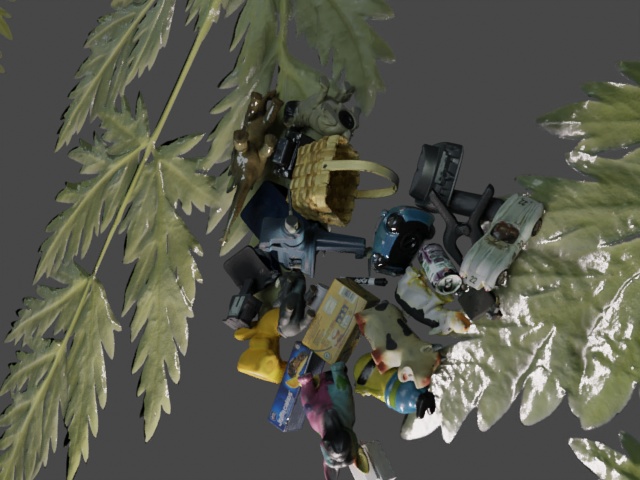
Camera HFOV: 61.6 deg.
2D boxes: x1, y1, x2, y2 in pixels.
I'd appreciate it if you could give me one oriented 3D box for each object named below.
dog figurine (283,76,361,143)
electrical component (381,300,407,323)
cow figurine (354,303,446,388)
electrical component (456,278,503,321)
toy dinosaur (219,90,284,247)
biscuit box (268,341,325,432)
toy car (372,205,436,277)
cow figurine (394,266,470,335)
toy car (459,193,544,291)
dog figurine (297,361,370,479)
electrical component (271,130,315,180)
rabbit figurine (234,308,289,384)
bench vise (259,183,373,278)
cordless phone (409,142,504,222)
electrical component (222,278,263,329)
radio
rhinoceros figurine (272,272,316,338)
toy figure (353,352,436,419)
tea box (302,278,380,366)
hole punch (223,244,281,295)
[{"bbox_3d":[-0.006,-0.285,1.318,0.190,0.121,0.172,-28,61,45],"label":"dog figurine"},{"bbox_3d":[0.149,0.175,1.137,0.063,0.021,0.094,-45,58,22],"label":"electrical component"},{"bbox_3d":[0.159,0.203,1.046,0.127,0.085,0.195,-28,46,0],"label":"cow figurine"},{"bbox_3d":[0.301,0.110,1.019,0.078,0.045,0.102,-34,61,26],"label":"electrical component"},{"bbox_3d":[-0.177,-0.207,1.356,0.198,0.105,0.471,121,166,-55],"label":"toy dinosaur"},{"bbox_3d":[-0.051,0.334,1.231,0.059,0.062,0.202,22,94,40],"label":"biscuit box"},{"bbox_3d":[0.161,-0.008,1.127,0.161,0.109,0.103,-67,28,21],"label":"toy car"},{"bbox_3d":[0.216,0.138,1.064,0.098,0.068,0.167,-56,50,22],"label":"cow figurine"},{"bbox_3d":[0.334,0.004,0.984,0.074,0.056,0.201,31,79,38],"label":"toy car"},{"bbox_3d":[0.030,0.370,1.092,0.108,0.191,0.219,-15,69,-2],"label":"dog figurine"},{"bbox_3d":[-0.055,-0.198,1.300,0.058,0.134,0.114,19,94,39],"label":"electrical component"},{"bbox_3d":[-0.123,0.246,1.293,0.163,0.121,0.173,2,68,47],"label":"rabbit figurine"},{"bbox_3d":[-0.003,0.006,1.143,0.241,0.223,0.129,5,55,1],"label":"bench vise"},{"bbox_3d":[0.284,-0.115,1.072,0.184,0.088,0.146,17,91,27],"label":"cordless phone"},{"bbox_3d":[-0.183,0.156,1.312,0.075,0.047,0.119,-13,47,39],"label":"electrical component"},{"bbox_3d":[-0.090,-0.038,1.334,0.230,0.073,0.131,46,108,33],"label":"radio"},{"bbox_3d":[-0.062,0.140,1.234,0.190,0.073,0.112,-94,27,-52],"label":"rhinoceros figurine"},{"bbox_3d":[0.147,0.289,1.079,0.180,0.082,0.089,14,78,43],"label":"toy figure"},{"bbox_3d":[0.046,0.178,1.174,0.098,0.068,0.169,36,107,28],"label":"tea box"},{"bbox_3d":[-0.164,0.071,1.370,0.142,0.092,0.115,-34,92,25],"label":"hole punch"}]
